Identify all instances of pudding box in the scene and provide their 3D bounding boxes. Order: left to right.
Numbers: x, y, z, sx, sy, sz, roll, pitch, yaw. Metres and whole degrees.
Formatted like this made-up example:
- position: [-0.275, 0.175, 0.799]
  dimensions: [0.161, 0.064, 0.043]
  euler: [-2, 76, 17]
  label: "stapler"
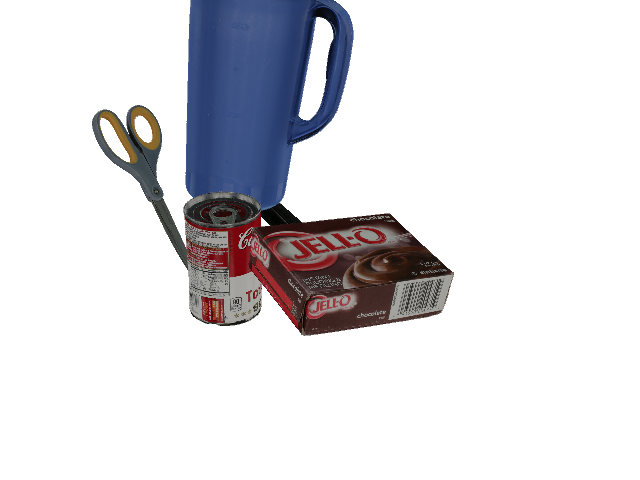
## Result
- position: [0.019, 0.020, 0.729]
  dimensions: [0.113, 0.039, 0.090]
  euler: [-5, 32, -28]
  label: "pudding box"

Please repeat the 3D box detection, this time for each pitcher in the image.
- position: [-0.067, -0.154, 1.098]
  dimensions: [0.144, 0.243, 0.149]
  euler: [-6, 28, -26]
  label: "pitcher"

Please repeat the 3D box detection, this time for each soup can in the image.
- position: [-0.086, 0.017, 0.949]
  dimensions: [0.068, 0.102, 0.068]
  euler: [1, 27, 0]
  label: "soup can"

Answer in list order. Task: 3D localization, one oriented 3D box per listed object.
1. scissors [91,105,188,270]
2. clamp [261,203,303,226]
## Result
- position: [-0.184, -0.071, 1.216]
  dimensions: [0.016, 0.201, 0.096]
  euler: [-21, 21, 42]
  label: "scissors"
- position: [-0.016, 0.020, 1.132]
  dimensions: [0.210, 0.036, 0.164]
  euler: [24, 35, 13]
  label: "clamp"
